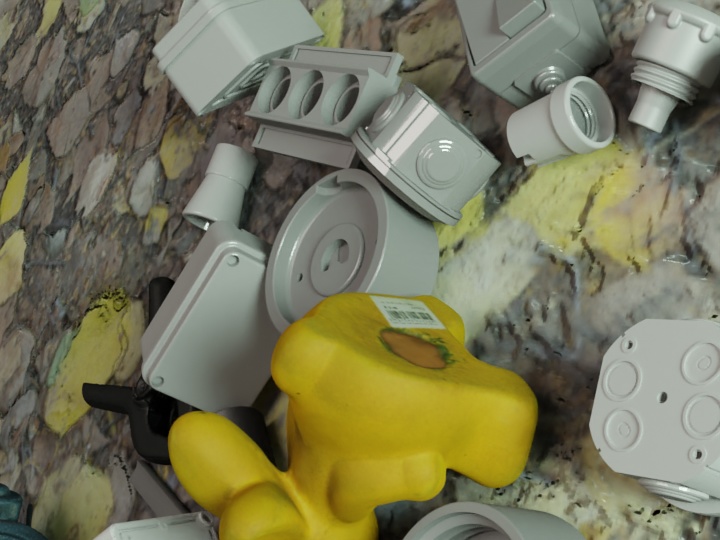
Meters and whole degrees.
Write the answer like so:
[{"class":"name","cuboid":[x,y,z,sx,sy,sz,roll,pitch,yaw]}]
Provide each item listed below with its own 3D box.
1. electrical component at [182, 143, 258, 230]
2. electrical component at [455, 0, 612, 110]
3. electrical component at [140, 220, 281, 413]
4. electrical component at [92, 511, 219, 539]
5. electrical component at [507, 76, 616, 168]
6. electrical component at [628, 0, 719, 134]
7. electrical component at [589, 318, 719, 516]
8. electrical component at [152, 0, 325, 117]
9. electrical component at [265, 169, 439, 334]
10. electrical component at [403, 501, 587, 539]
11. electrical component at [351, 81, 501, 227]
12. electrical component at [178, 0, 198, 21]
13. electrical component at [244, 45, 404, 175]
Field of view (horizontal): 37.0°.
[{"class":"electrical component","cuboid":[-0.104,-0.064,0.824,0.044,0.044,0.065,3,68,51]},{"class":"electrical component","cuboid":[0.095,-0.139,0.611,0.062,0.061,0.096,-34,47,34]},{"class":"electrical component","cuboid":[-0.087,0.035,0.713,0.113,0.078,0.057,-57,24,11]},{"class":"electrical component","cuboid":[-0.135,0.194,0.667,0.061,0.096,0.061,-39,63,30]},{"class":"electrical component","cuboid":[0.108,-0.078,0.581,0.046,0.040,0.040,-20,56,49]},{"class":"electrical component","cuboid":[0.155,-0.099,0.533,0.048,0.048,0.062,38,107,52]},{"class":"electrical component","cuboid":[0.142,0.060,0.455,0.080,0.051,0.080,-26,52,40]},{"class":"electrical component","cuboid":[-0.089,-0.168,0.799,0.078,0.113,0.057,-36,91,34]},{"class":"electrical component","cuboid":[0.000,0.000,0.649,0.108,0.060,0.108,-27,52,39]},{"class":"electrical component","cuboid":[0.055,0.159,0.497,0.108,0.060,0.108,-26,52,40]},{"class":"electrical component","cuboid":[0.038,-0.067,0.625,0.051,0.080,0.080,-49,40,12]},{"class":"electrical component","cuboid":[-0.114,-0.241,0.912,0.099,0.064,0.099,-26,52,40]},{"class":"electrical component","cuboid":[-0.015,-0.105,0.722,0.121,0.063,0.078,20,86,53]}]
